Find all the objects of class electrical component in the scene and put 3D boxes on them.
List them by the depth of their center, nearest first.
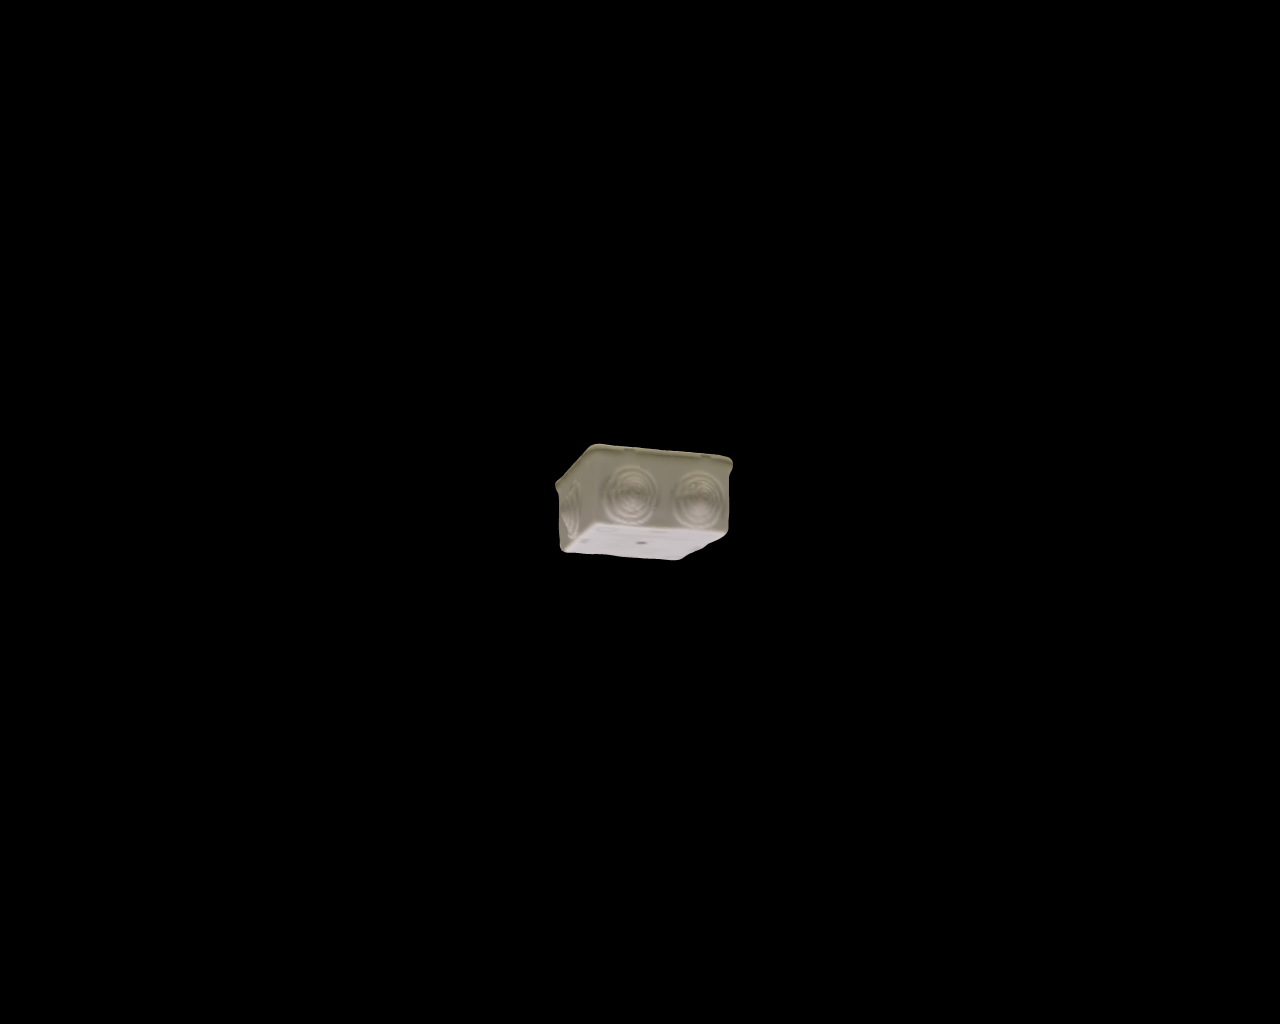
[{"bbox_3d":[0.001,-0.003,0.650,0.100,0.048,0.099,5,-15,-18],"label":"electrical component"}]
